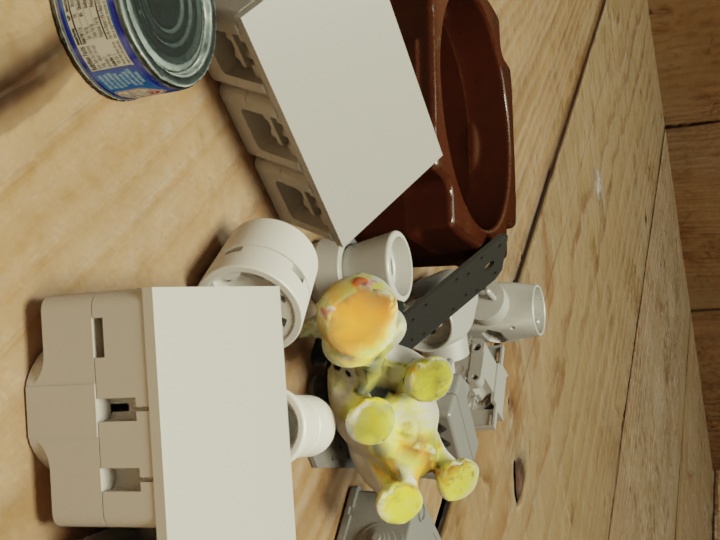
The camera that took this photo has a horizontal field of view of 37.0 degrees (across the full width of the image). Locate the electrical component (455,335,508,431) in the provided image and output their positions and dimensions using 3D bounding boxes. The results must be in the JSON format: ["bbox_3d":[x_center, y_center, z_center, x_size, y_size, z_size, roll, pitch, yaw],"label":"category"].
[{"bbox_3d":[0.093,0.092,0.900,0.063,0.042,0.081,56,35,-44],"label":"electrical component"}]

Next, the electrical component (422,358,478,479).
[{"bbox_3d":[0.059,0.100,0.788,0.083,0.047,0.075,73,29,-43],"label":"electrical component"}]

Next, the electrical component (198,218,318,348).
[{"bbox_3d":[-0.051,0.006,0.549,0.047,0.055,0.055,-71,148,-51],"label":"electrical component"}]

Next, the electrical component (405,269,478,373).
[{"bbox_3d":[0.064,0.048,0.835,0.077,0.043,0.079,-39,122,-64],"label":"electrical component"}]

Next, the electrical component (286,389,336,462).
[{"bbox_3d":[-0.039,0.084,0.579,0.065,0.044,0.044,22,65,-71],"label":"electrical component"}]

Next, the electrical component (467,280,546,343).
[{"bbox_3d":[0.109,0.030,0.903,0.079,0.077,0.043,41,49,-59],"label":"electrical component"}]

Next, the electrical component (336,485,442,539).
[{"bbox_3d":[0.020,0.198,0.688,0.099,0.048,0.099,-72,149,-43],"label":"electrical component"}]

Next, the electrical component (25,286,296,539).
[{"bbox_3d":[-0.078,0.102,0.451,0.105,0.060,0.186,2,84,-68],"label":"electrical component"}]

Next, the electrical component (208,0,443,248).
[{"bbox_3d":[-0.025,-0.102,0.591,0.089,0.062,0.150,-44,132,-23],"label":"electrical component"}]

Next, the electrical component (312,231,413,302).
[{"bbox_3d":[0.000,0.000,0.670,0.045,0.055,0.045,-5,90,-68],"label":"electrical component"}]
